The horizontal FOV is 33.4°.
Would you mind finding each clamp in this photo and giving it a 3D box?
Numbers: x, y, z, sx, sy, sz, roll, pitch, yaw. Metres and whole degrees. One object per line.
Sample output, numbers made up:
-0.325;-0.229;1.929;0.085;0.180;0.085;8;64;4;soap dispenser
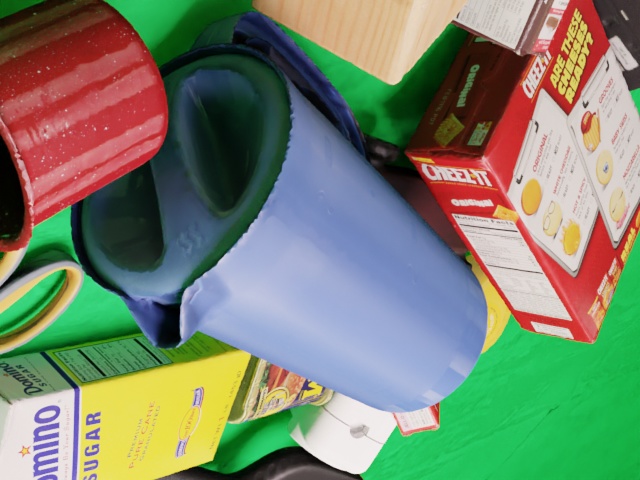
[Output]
-0.059;0.190;0.767;0.209;0.036;0.165;-15;131;-25;clamp

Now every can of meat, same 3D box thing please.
-0.028;0.068;0.713;0.083;0.058;0.102;-7;124;-47;can of meat

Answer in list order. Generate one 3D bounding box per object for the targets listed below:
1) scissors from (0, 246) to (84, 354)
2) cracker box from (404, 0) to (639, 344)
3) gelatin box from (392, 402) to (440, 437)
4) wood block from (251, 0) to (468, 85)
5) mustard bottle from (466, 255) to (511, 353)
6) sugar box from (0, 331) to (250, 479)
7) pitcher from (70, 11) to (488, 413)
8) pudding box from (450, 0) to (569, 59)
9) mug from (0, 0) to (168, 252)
-0.201;0.053;0.508;0.201;0.016;0.096;-35;141;-30;scissors
0.159;-0.054;0.754;0.213;0.072;0.164;51;59;-40;cracker box
0.059;0.080;0.746;0.073;0.030;0.089;-76;145;-58;gelatin box
0.038;-0.184;0.475;0.090;0.091;0.206;-51;167;-34;wood block
0.080;0.067;0.853;0.191;0.058;0.096;-10;129;-48;mustard bottle
-0.126;0.105;0.627;0.175;0.048;0.093;-11;127;-50;sugar box
-0.004;0.001;0.583;0.149;0.145;0.242;-48;138;5;pitcher
0.092;-0.166;0.605;0.039;0.114;0.090;-10;127;-52;pudding box
-0.124;-0.049;0.461;0.081;0.093;0.117;-36;174;-37;mug
